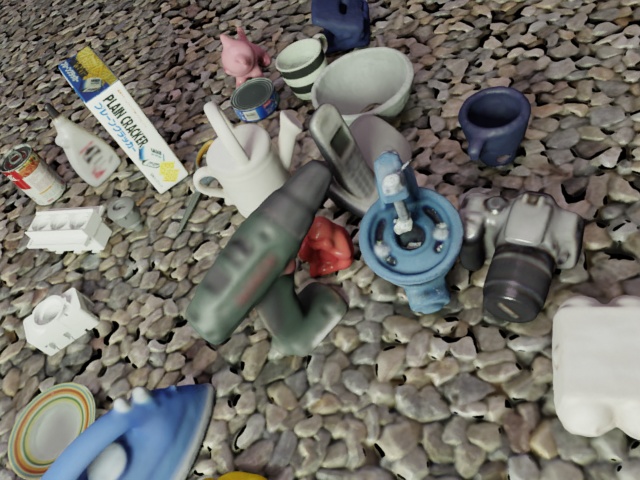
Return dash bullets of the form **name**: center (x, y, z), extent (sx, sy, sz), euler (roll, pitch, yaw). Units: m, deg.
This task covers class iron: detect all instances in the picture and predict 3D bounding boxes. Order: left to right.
- **iron**: center (-0.233, 0.247, 0.646), extent (0.118, 0.142, 0.259), euler (23, 67, 34)

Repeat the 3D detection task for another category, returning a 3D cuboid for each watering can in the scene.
- **watering can**: center (-0.108, -0.128, 0.840), extent (0.173, 0.194, 0.100), euler (-44, 51, -12)

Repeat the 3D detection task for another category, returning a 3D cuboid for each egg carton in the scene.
- **egg carton**: center (0.290, 0.124, 0.575), extent (0.107, 0.070, 0.150), euler (-3, 55, 20)

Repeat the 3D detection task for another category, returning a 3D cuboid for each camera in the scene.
- **camera**: center (0.219, 0.016, 0.663), extent (0.142, 0.101, 0.137), euler (12, 61, 29)

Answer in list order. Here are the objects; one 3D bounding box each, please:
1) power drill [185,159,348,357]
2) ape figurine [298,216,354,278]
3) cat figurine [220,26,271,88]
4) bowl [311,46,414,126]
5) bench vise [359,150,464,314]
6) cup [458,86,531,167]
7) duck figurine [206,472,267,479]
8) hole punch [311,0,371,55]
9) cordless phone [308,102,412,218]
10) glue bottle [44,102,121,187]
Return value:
- **power drill**: center (-0.042, 0.043, 0.677), extent (0.075, 0.209, 0.230), euler (32, 72, 36)
- **ape figurine**: center (0.007, 0.003, 0.763), extent (0.077, 0.092, 0.076), euler (25, 68, 34)
- **cat figurine**: center (-0.145, -0.343, 1.063), extent (0.067, 0.118, 0.128), euler (-10, 52, 15)
- **bowl**: center (0.074, -0.228, 0.919), extent (0.167, 0.075, 0.167), euler (-11, 52, 14)
- **bench vise**: center (0.085, -0.040, 0.680), extent (0.121, 0.220, 0.207), euler (-30, 50, -1)
- **cup**: center (0.233, -0.134, 0.772), extent (0.091, 0.095, 0.118), euler (17, 63, 31)
- **duck figurine**: center (-0.106, 0.280, 0.607), extent (0.104, 0.086, 0.077), euler (-20, 50, 7)
- **hole punch**: center (0.040, -0.413, 1.059), extent (0.101, 0.091, 0.108), euler (-9, 53, 16)
- **cordless phone**: center (0.052, -0.133, 0.785), extent (0.093, 0.185, 0.148), euler (12, 61, 29)
- **glue bottle**: center (-0.430, -0.176, 1.018), extent (0.037, 0.173, 0.078), euler (19, 64, 32)
